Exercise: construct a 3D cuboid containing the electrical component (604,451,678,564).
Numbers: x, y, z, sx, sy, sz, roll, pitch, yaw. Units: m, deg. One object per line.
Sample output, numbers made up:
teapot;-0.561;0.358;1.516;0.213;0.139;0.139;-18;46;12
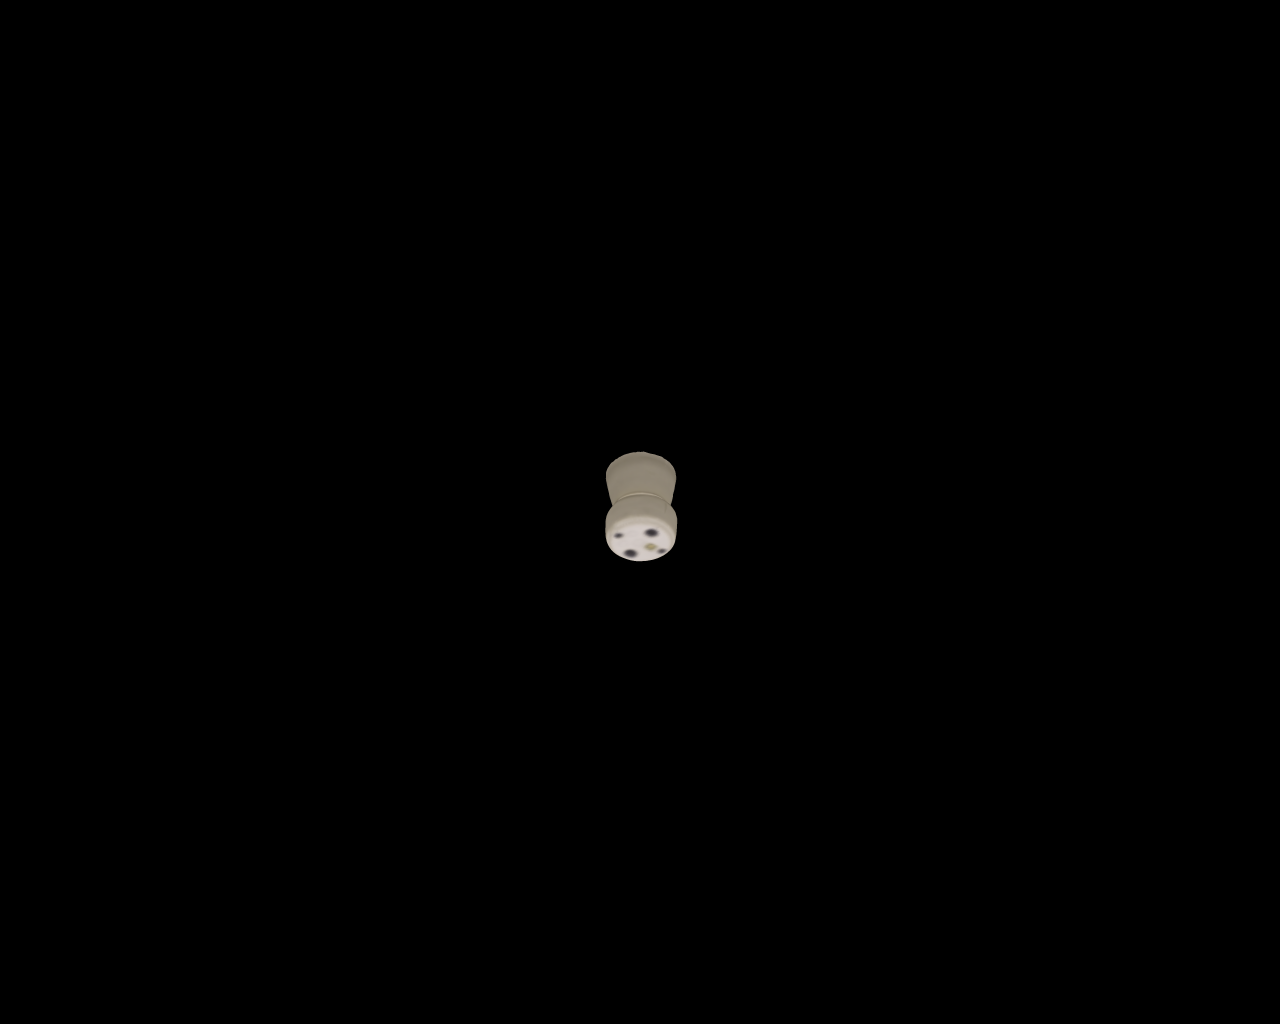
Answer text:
electrical component;0.001;-0.003;0.650;0.045;0.055;0.044;0;-41;0
